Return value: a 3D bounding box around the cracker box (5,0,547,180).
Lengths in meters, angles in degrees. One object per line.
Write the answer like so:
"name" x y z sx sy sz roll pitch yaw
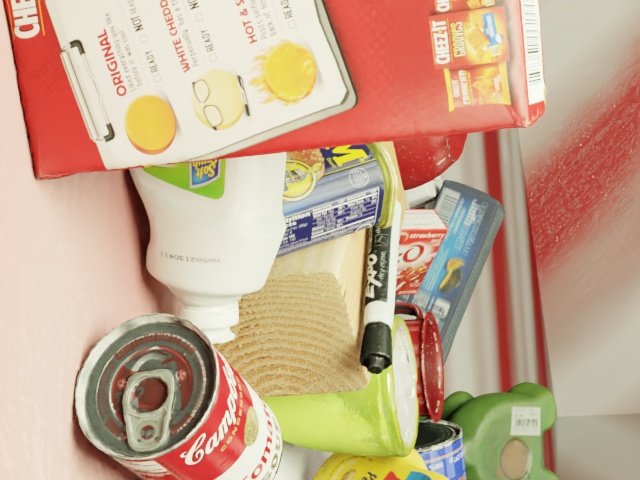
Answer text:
"cracker box" -0.023 -0.118 0.436 0.072 0.214 0.164 -29 113 -67

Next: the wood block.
"wood block" -0.004 0.001 0.706 0.206 0.090 0.091 -72 151 -55

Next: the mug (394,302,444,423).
"mug" 0.059 0.100 0.912 0.093 0.082 0.117 68 23 -46

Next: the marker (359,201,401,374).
"marker" 0.036 0.026 0.634 0.020 0.020 0.121 67 23 -48

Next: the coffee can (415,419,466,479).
"coffee can" 0.075 0.231 0.891 0.102 0.103 0.140 -20 104 -74

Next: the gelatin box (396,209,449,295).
"gelatin box" 0.050 0.011 0.859 0.030 0.089 0.073 60 -40 41

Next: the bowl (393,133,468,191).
"bowl" 0.083 -0.109 0.834 0.162 0.055 0.162 6 90 -71

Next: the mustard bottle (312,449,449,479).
"mustard bottle" 0.051 0.190 0.690 0.058 0.096 0.192 47 -6 -18

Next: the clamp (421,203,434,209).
"clamp" 0.120 -0.004 1.218 0.164 0.036 0.210 86 3 -70

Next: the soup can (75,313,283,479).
"soup can" -0.063 0.086 0.508 0.102 0.068 0.068 61 29 -58

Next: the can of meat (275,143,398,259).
"can of meat" -0.017 -0.041 0.613 0.102 0.083 0.057 56 -25 37

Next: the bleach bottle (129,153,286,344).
"bleach bottle" -0.064 -0.074 0.535 0.067 0.103 0.251 -15 109 -56
